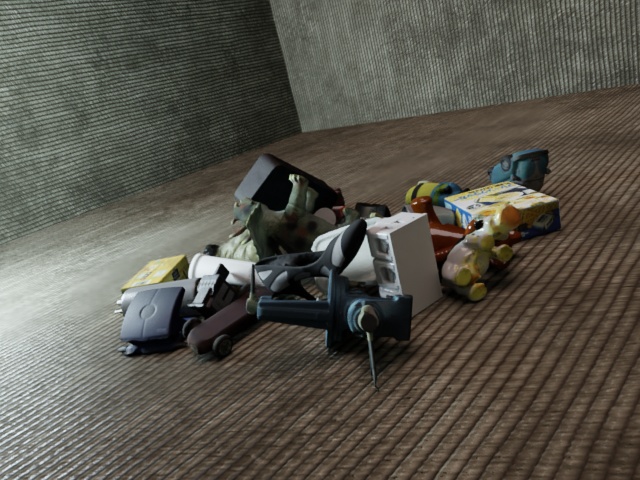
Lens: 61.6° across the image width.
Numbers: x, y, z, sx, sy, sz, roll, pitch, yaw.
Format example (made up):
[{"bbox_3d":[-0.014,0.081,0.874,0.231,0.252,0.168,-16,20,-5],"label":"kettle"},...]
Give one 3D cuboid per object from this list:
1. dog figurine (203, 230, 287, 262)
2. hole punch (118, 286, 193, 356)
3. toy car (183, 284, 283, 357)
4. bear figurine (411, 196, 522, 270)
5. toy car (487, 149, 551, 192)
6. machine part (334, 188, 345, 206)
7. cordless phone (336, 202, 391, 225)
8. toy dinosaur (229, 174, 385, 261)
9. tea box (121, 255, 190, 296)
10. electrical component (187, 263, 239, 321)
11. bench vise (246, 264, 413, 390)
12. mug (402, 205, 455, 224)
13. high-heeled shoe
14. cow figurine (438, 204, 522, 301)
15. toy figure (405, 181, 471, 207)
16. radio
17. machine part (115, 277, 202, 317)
[{"bbox_3d":[-0.181,0.052,1.233,0.190,0.121,0.172,-38,35,10],"label":"dog figurine"},{"bbox_3d":[-0.304,0.150,1.001,0.142,0.092,0.116,-6,23,15],"label":"hole punch"},{"bbox_3d":[-0.149,0.141,0.956,0.089,0.053,0.202,16,31,32],"label":"toy car"},{"bbox_3d":[0.255,-0.009,0.989,0.196,0.131,0.120,-3,36,47],"label":"bear figurine"},{"bbox_3d":[0.470,-0.147,1.267,0.109,0.103,0.161,-10,-11,-14],"label":"toy car"},{"bbox_3d":[-0.043,-0.076,1.491,0.201,0.087,0.201,4,26,46],"label":"machine part"},{"bbox_3d":[0.073,-0.003,1.218,0.184,0.088,0.147,-36,26,-26],"label":"cordless phone"},{"bbox_3d":[0.002,-0.001,1.103,0.405,0.192,0.131,26,-4,0],"label":"toy dinosaur"},{"bbox_3d":[-0.370,0.100,1.234,0.098,0.068,0.170,-10,17,12],"label":"tea box"},{"bbox_3d":[-0.192,0.099,1.021,0.048,0.074,0.119,-4,44,34],"label":"electrical component"},{"bbox_3d":[0.008,0.108,0.792,0.241,0.128,0.224,4,10,0],"label":"bench vise"},{"bbox_3d":[0.237,-0.040,1.187,0.107,0.080,0.109,-2,8,-1],"label":"mug"},{"bbox_3d":[-0.021,0.018,0.927,0.145,0.248,0.086,36,38,7],"label":"high-heeled shoe"},{"bbox_3d":[0.263,0.013,0.894,0.167,0.068,0.098,-54,19,-6],"label":"cow figurine"},{"bbox_3d":[0.288,-0.102,1.319,0.089,0.082,0.180,-21,21,-27],"label":"toy figure"},{"bbox_3d":[-0.073,-0.104,1.263,0.229,0.131,0.073,20,19,-45],"label":"radio"},{"bbox_3d":[-0.313,0.125,1.097,0.243,0.079,0.079,-8,18,14],"label":"machine part"}]
